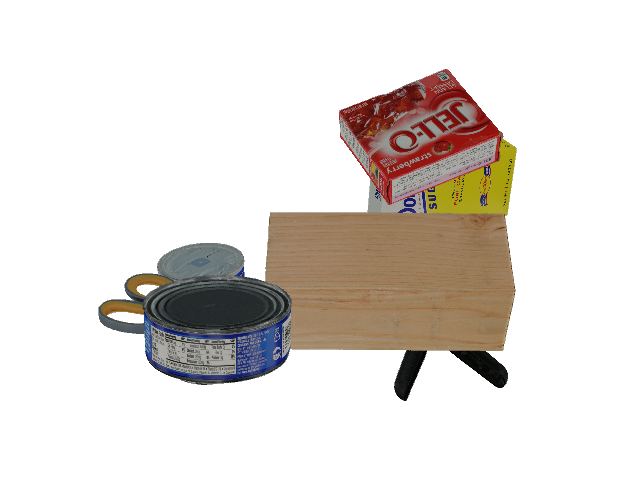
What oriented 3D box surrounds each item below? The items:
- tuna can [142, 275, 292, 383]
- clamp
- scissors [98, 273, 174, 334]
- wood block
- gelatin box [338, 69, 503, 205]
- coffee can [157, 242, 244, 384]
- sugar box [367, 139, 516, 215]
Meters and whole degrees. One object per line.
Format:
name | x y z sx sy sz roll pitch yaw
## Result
tuna can | -0.059 0.050 0.618 0.086 0.034 0.086 1 18 0
clamp | 0.134 0.103 1.158 0.120 0.171 0.039 4 -44 -6
scissors | -0.111 0.065 1.031 0.201 0.016 0.096 2 33 -4
wood block | 0.057 0.036 0.935 0.206 0.091 0.090 0 -42 1
gelatin box | 0.067 -0.072 0.725 0.089 0.073 0.030 -23 -36 -13
coffee can | -0.138 0.087 1.284 0.103 0.140 0.103 -3 25 1
sugar box | 0.148 -0.072 1.297 0.176 0.093 0.048 -7 25 -22
